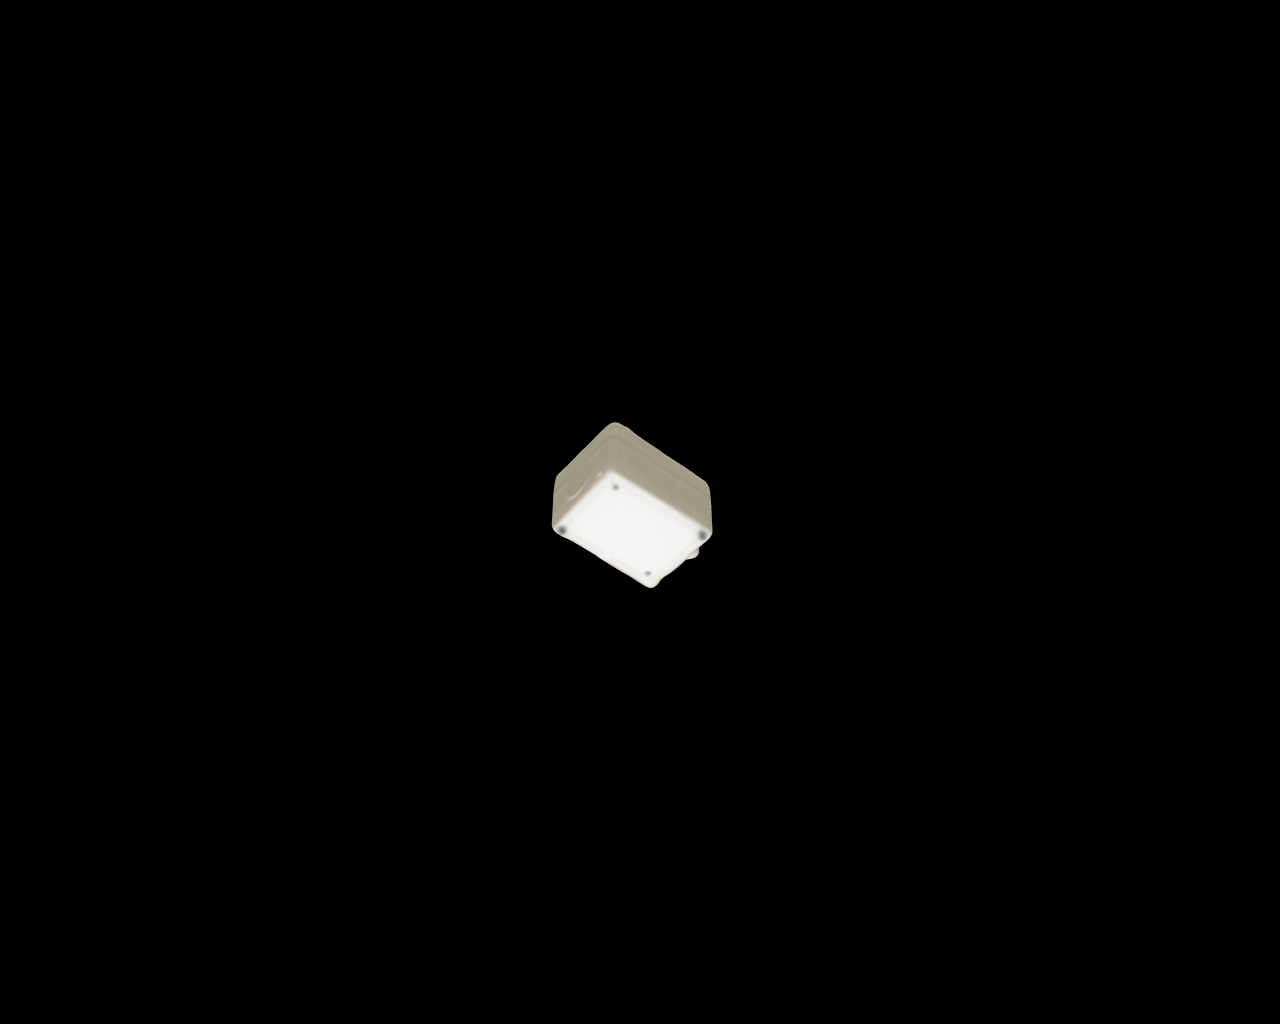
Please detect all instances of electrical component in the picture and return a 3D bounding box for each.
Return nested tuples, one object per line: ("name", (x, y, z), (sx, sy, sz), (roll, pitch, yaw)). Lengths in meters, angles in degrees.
("electrical component", (0.001, -0.003, 0.650), (0.096, 0.061, 0.061), (33, -58, -24))
